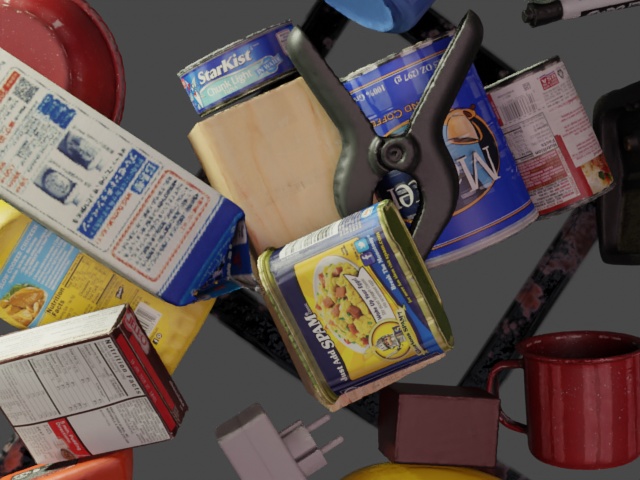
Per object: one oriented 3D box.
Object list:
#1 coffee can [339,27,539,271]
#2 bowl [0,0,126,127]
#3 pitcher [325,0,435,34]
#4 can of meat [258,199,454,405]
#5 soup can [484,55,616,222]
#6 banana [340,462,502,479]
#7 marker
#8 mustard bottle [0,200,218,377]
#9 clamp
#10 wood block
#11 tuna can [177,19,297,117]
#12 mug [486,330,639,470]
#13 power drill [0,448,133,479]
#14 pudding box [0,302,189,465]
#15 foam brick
[{"bbox_3d":[0.077,-0.061,0.736,0.102,0.103,0.140,-24,95,-8],"label":"coffee can"},{"bbox_3d":[-0.211,-0.106,0.713,0.162,0.055,0.162,0,91,-10],"label":"bowl"},{"bbox_3d":[0.074,-0.266,0.702,0.144,0.149,0.243,41,82,-39],"label":"pitcher"},{"bbox_3d":[0.023,0.036,0.643,0.084,0.057,0.102,-24,99,15],"label":"can of meat"},{"bbox_3d":[0.161,-0.073,0.767,0.068,0.068,0.102,-25,95,-8],"label":"soup can"},{"bbox_3d":[0.084,0.194,0.780,0.197,0.037,0.070,2,107,-8],"label":"banana"},{"bbox_3d":[0.208,-0.178,0.796,0.121,0.020,0.020,-13,93,-9],"label":"marker"},{"bbox_3d":[-0.171,0.022,0.720,0.191,0.058,0.096,31,100,-8],"label":"mustard bottle"},{"bbox_3d":[0.036,-0.060,0.668,0.120,0.039,0.171,5,96,7],"label":"clamp"},{"bbox_3d":[-0.004,0.001,0.731,0.090,0.091,0.206,-25,95,-9],"label":"wood block"},{"bbox_3d":[-0.051,-0.116,0.723,0.086,0.086,0.034,-27,98,-8],"label":"tuna can"},{"bbox_3d":[0.178,0.115,0.771,0.117,0.093,0.081,-1,97,21],"label":"mug"},{"bbox_3d":[-0.139,0.237,0.732,0.184,0.057,0.187,-17,94,-8],"label":"power drill"},{"bbox_3d":[-0.156,0.096,0.699,0.114,0.039,0.090,-16,115,19],"label":"pudding box"},{"bbox_3d":[0.084,0.133,0.767,0.078,0.053,0.051,5,91,-9],"label":"foam brick"}]
